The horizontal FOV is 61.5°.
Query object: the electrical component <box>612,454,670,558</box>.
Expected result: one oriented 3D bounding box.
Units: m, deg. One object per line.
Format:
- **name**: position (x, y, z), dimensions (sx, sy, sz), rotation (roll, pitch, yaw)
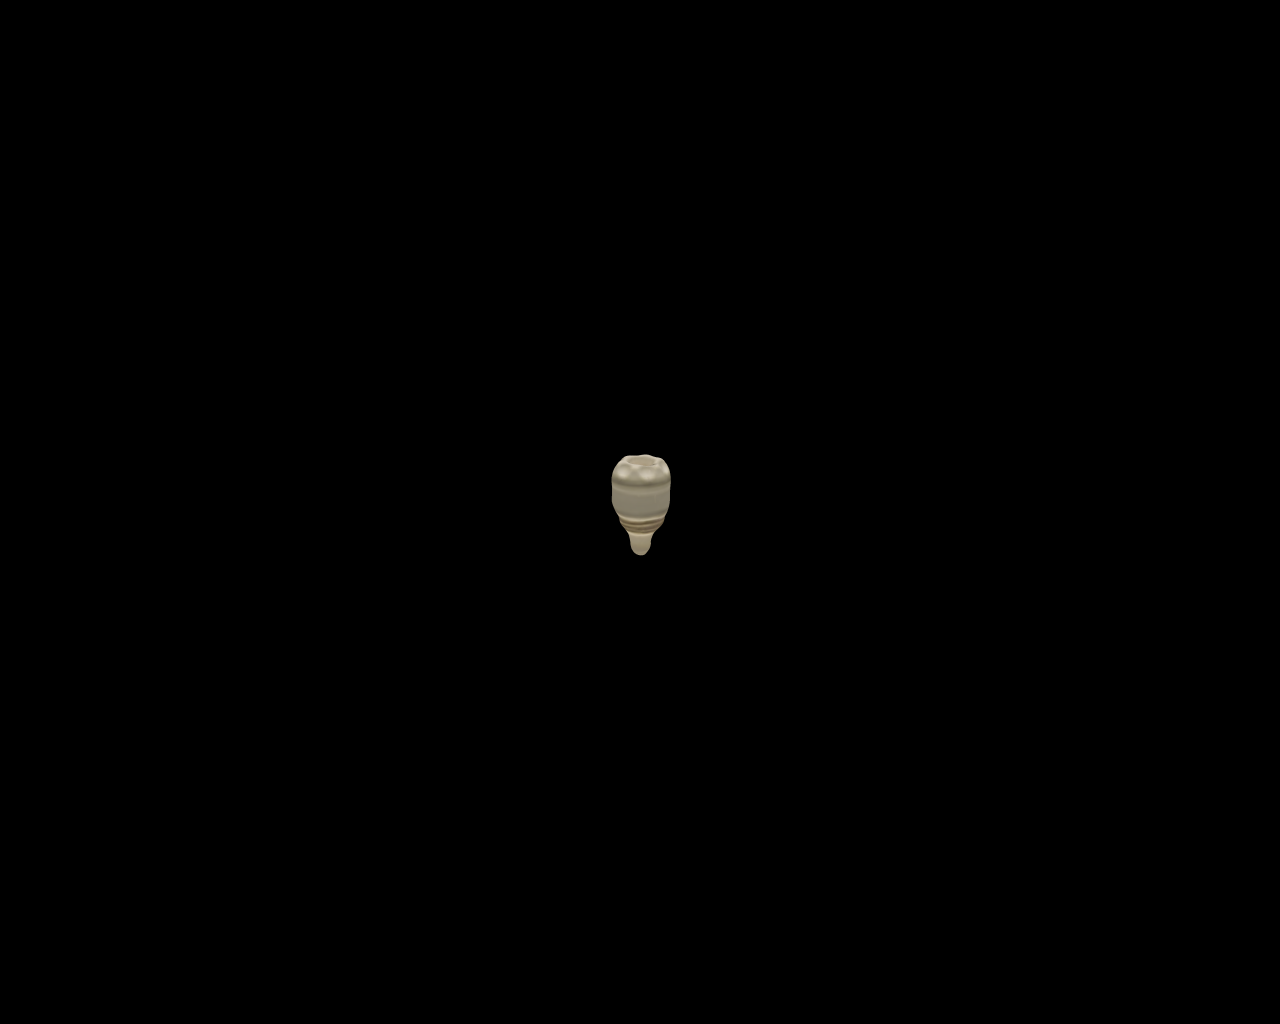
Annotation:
- **electrical component**: position (0.001, -0.003, 0.650), dimensions (0.035, 0.061, 0.035), rotation (0, 18, 0)
